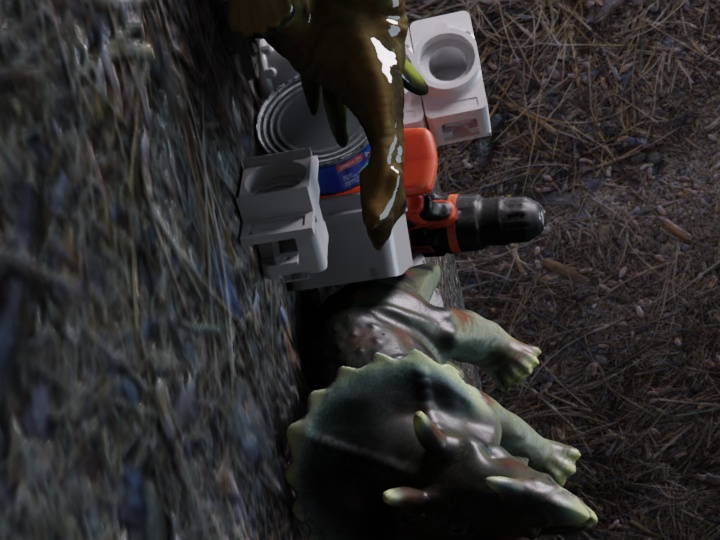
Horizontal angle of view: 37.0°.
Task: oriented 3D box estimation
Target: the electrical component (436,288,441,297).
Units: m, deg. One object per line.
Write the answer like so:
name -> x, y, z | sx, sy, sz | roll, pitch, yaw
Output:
electrical component -> 0.037, 0.032, 1.004 | 0.040, 0.078, 0.040 | 48, 34, -48

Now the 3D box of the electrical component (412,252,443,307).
electrical component -> 0.028, 0.022, 0.928 | 0.080, 0.080, 0.051 | -76, 148, -72

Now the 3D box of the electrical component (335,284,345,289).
electrical component -> 0.000, 0.000, 0.849 | 0.079, 0.044, 0.077 | -62, 160, -5

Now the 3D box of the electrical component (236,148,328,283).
electrical component -> -0.044, -0.031, 0.637 | 0.081, 0.042, 0.063 | -89, 169, -54

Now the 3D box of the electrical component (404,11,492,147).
electrical component -> 0.025, -0.147, 0.879 | 0.061, 0.150, 0.089 | 61, 20, -69

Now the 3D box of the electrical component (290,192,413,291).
electrical component -> -0.007, -0.023, 0.748 | 0.113, 0.078, 0.057 | -33, 114, -81

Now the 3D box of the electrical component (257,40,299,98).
electrical component -> -0.039, -0.141, 0.742 | 0.048, 0.062, 0.048 | -11, 90, -82
